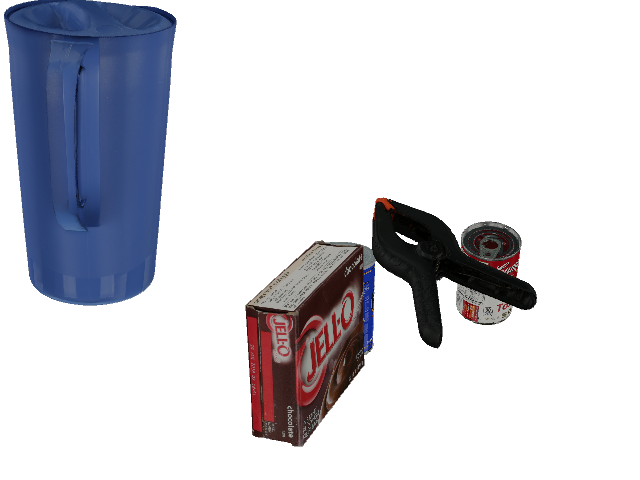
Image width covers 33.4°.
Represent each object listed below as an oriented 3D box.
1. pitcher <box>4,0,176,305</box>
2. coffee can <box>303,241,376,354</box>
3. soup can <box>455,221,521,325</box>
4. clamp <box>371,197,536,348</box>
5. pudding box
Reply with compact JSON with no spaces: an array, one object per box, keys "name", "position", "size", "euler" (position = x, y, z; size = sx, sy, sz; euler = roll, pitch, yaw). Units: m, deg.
[{"name":"pitcher","position":[-0.190,-0.069,0.877],"size":[0.145,0.243,0.148],"euler":[25,31,38]},{"name":"coffee can","position":[0.026,0.085,1.518],"size":[0.103,0.140,0.103],"euler":[0,21,0]},{"name":"soup can","position":[0.192,0.039,1.229],"size":[0.068,0.102,0.068],"euler":[-1,38,0]},{"name":"clamp","position":[0.110,0.020,0.953],"size":[0.120,0.039,0.171],"euler":[-7,46,-27]},{"name":"pudding box","position":[-0.007,0.061,0.669],"size":[0.039,0.090,0.113],"euler":[8,24,19]}]
